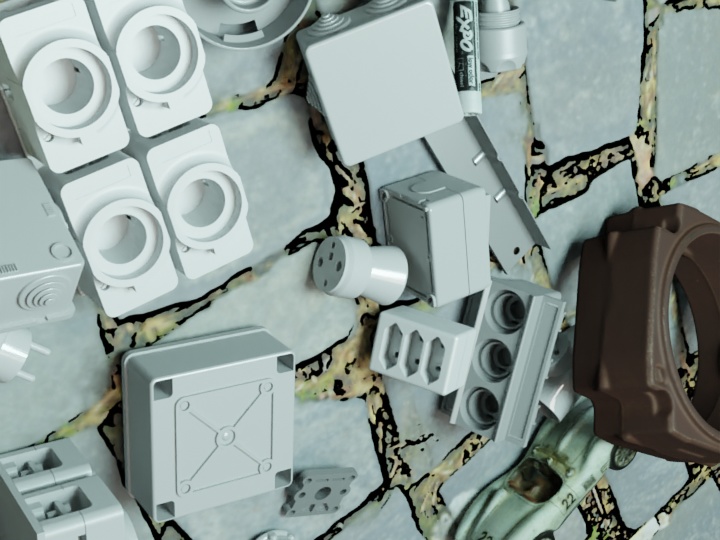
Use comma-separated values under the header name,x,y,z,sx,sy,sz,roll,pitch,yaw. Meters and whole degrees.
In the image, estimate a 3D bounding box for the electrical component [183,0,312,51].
name,x,y,z,sx,sy,sz,roll,pitch,yaw
electrical component,-0.076,-0.186,0.659,0.099,0.064,0.099,-13,124,-20

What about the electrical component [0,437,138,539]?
name,x,y,z,sx,sy,sz,roll,pitch,yaw
electrical component,-0.186,0.215,0.692,0.060,0.105,0.186,-11,113,-31

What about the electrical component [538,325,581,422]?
name,x,y,z,sx,sy,sz,roll,pitch,yaw
electrical component,0.170,0.078,0.922,0.077,0.044,0.079,-48,127,-10

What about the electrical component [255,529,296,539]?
name,x,y,z,sx,sy,sz,roll,pitch,yaw
electrical component,-0.056,0.229,0.813,0.048,0.062,0.048,-12,114,-30

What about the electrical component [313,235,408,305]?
name,x,y,z,sx,sy,sz,roll,pitch,yaw
electrical component,0.000,0.000,0.777,0.055,0.045,0.045,11,101,-36

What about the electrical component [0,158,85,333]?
name,x,y,z,sx,sy,sz,roll,pitch,yaw
electrical component,-0.209,-0.013,0.590,0.100,0.099,0.048,-13,148,-38

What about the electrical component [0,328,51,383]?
name,x,y,z,sx,sy,sz,roll,pitch,yaw
electrical component,-0.224,0.043,0.641,0.079,0.043,0.077,31,89,-36

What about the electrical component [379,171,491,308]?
name,x,y,z,sx,sy,sz,roll,pitch,yaw
electrical component,0.060,-0.019,0.800,0.061,0.062,0.096,-20,117,-27

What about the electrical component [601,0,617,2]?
name,x,y,z,sx,sy,sz,roll,pitch,yaw
electrical component,0.101,-0.258,0.711,0.186,0.105,0.060,38,84,-37

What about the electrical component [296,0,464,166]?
name,x,y,z,sx,sy,sz,roll,pitch,yaw
electrical component,0.012,-0.130,0.720,0.100,0.048,0.099,-22,121,-4

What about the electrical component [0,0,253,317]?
name,x,y,z,sx,sy,sz,roll,pitch,yaw
electrical component,-0.140,-0.077,0.643,0.105,0.060,0.186,-27,120,-24

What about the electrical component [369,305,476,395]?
name,x,y,z,sx,sy,sz,roll,pitch,yaw
electrical component,0.056,0.058,0.829,0.077,0.066,0.047,-13,117,-62

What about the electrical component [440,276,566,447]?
name,x,y,z,sx,sy,sz,roll,pitch,yaw
electrical component,0.120,0.070,0.871,0.063,0.079,0.121,-5,111,-56

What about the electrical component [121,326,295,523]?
name,x,y,z,sx,sy,sz,roll,pitch,yaw
electrical component,-0.103,0.103,0.738,0.109,0.056,0.108,-10,112,-31

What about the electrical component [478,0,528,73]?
name,x,y,z,sx,sy,sz,roll,pitch,yaw
electrical component,0.099,-0.177,0.780,0.043,0.043,0.062,-18,115,-28
